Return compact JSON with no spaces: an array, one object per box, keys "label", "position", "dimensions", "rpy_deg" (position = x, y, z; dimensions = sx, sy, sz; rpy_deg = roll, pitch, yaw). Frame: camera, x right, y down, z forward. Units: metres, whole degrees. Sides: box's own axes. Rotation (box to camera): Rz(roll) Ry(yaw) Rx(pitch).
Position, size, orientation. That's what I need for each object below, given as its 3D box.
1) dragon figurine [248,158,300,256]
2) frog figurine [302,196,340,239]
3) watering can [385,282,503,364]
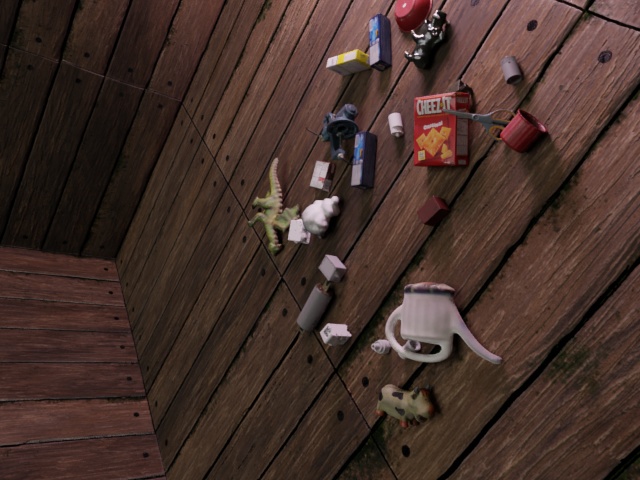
[{"label":"dragon figurine","position":[-0.171,-0.134,2.204],"dimensions":[0.244,0.122,0.408],"rpy_deg":[20,98,34]},{"label":"frog figurine","position":[0.006,-0.097,1.935],"dimensions":[0.156,0.122,0.141],"rpy_deg":[126,157,-44]},{"label":"watering can","position":[0.341,0.232,1.445],"dimensions":[0.347,0.103,0.226],"rpy_deg":[-2,76,37]}]
